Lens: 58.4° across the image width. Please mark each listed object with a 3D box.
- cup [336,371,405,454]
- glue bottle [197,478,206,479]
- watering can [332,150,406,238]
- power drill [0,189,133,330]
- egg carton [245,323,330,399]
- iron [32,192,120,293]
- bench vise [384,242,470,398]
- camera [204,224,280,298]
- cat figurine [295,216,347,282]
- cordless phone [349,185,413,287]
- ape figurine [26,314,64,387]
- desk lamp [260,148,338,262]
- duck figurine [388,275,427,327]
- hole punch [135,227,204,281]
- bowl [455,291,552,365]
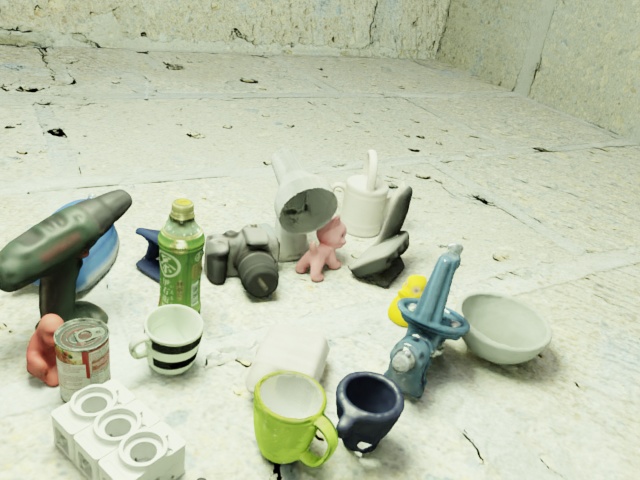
[{"bbox_3d":[0.053,0.244,0.760,0.091,0.095,0.118,25,32,26],"label":"cup"},{"bbox_3d":[-0.116,0.289,0.547,0.037,0.173,0.078,-10,34,-30],"label":"glue bottle"},{"bbox_3d":[0.114,-0.113,1.311,0.173,0.194,0.100,-4,32,-23],"label":"watering can"},{"bbox_3d":[-0.376,0.045,0.866,0.075,0.208,0.230,23,32,22],"label":"power drill"},{"bbox_3d":[-0.046,0.187,0.857,0.107,0.069,0.150,13,29,5],"label":"egg carton"},{"bbox_3d":[-0.433,-0.013,1.021,0.118,0.141,0.258,12,29,5],"label":"iron"},{"bbox_3d":[0.178,0.124,0.884,0.121,0.220,0.207,13,29,6],"label":"bench vise"},{"bbox_3d":[-0.135,0.038,1.063,0.143,0.101,0.136,-2,31,-19],"label":"camera"},{"bbox_3d":[0.011,0.004,1.151,0.067,0.118,0.128,23,32,23],"label":"cat figurine"},{"bbox_3d":[0.133,-0.014,1.151,0.094,0.185,0.148,19,30,17],"label":"cordless phone"},{"bbox_3d":[-0.377,0.146,0.806,0.078,0.092,0.076,-20,40,-41],"label":"ape figurine"},{"bbox_3d":[-0.059,-0.063,1.150,0.118,0.213,0.202,-5,32,-25],"label":"desk lamp"},{"bbox_3d":[0.176,0.103,1.058,0.105,0.086,0.077,-16,38,-38],"label":"duck figurine"},{"bbox_3d":[-0.280,0.016,1.069,0.108,0.091,0.101,25,33,26],"label":"hole punch"},{"bbox_3d":[0.311,0.165,1.001,0.167,0.075,0.167,8,29,-4],"label":"bowl"}]
